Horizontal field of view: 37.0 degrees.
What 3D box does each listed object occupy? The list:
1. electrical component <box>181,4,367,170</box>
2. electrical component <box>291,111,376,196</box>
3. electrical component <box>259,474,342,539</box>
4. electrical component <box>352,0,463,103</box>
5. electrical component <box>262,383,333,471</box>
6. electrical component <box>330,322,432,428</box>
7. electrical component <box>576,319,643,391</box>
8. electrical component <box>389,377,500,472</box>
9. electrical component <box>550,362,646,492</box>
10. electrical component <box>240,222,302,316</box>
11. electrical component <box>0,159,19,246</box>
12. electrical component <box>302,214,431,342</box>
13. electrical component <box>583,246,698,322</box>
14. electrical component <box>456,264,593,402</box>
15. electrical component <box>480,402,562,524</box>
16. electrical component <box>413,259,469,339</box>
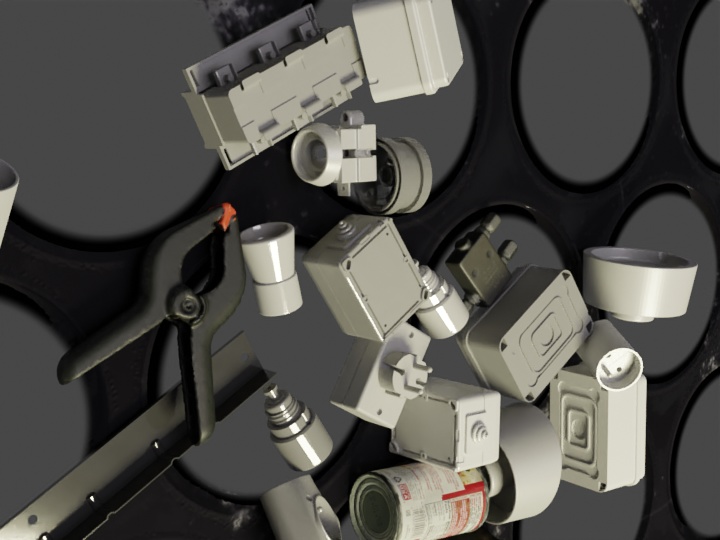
[{"bbox_3d":[-0.059,-0.135,0.785,0.121,0.063,0.078,-36,116,-31],"label":"electrical component"},{"bbox_3d":[-0.020,-0.090,0.835,0.055,0.048,0.066,-10,102,-46],"label":"electrical component"},{"bbox_3d":[-0.038,0.204,0.846,0.077,0.044,0.079,66,10,14],"label":"electrical component"},{"bbox_3d":[0.040,-0.179,0.828,0.113,0.057,0.078,-60,139,-66],"label":"electrical component"},{"bbox_3d":[-0.052,0.120,0.836,0.040,0.040,0.078,-43,119,-27],"label":"electrical component"},{"bbox_3d":[0.029,0.084,0.874,0.047,0.076,0.083,32,75,-37],"label":"electrical component"},{"bbox_3d":[0.228,0.075,1.005,0.043,0.081,0.043,-3,112,-8],"label":"electrical component"},{"bbox_3d":[0.079,0.129,0.907,0.061,0.096,0.061,-4,98,-41],"label":"electrical component"},{"bbox_3d":[0.232,0.150,1.047,0.057,0.078,0.113,-6,99,-36],"label":"electrical component"},{"bbox_3d":[-0.066,0.002,0.811,0.044,0.044,0.065,-25,116,-34],"label":"electrical component"},{"bbox_3d":[-0.251,-0.045,0.621,0.099,0.099,0.064,7,97,-39],"label":"electrical component"},{"bbox_3d":[0.000,0.000,0.850,0.062,0.061,0.096,-44,120,-27],"label":"electrical component"},{"bbox_3d":[0.268,0.017,1.044,0.108,0.108,0.060,-5,105,-39],"label":"electrical component"},{"bbox_3d":[0.150,0.056,0.982,0.113,0.057,0.078,-44,120,-27],"label":"electrical component"},{"bbox_3d":[0.129,0.173,0.954,0.064,0.099,0.099,-12,103,-31],"label":"electrical component"},{"bbox_3d":[0.062,0.023,0.917,0.040,0.040,0.078,-48,121,-25],"label":"electrical component"}]
